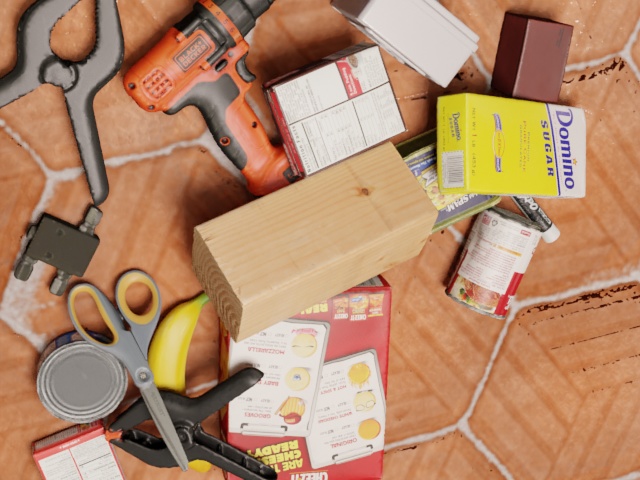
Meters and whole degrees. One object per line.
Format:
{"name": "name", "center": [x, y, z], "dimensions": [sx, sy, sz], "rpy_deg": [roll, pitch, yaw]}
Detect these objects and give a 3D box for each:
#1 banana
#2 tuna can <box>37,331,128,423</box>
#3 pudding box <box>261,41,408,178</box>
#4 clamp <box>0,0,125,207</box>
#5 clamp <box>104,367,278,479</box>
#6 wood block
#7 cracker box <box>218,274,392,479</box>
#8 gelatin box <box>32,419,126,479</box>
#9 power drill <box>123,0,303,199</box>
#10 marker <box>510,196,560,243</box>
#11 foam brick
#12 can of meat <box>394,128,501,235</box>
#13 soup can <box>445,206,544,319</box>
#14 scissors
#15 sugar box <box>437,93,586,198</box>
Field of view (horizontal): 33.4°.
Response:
{"name": "banana", "center": [-0.138, 0.146, 1.063], "dimensions": [0.069, 0.037, 0.198], "rpy_deg": [0, 107, -13]}
{"name": "tuna can", "center": [-0.231, 0.132, 1.036], "dimensions": [0.086, 0.034, 0.086], "rpy_deg": [-4, 108, -14]}
{"name": "pudding box", "center": [0.014, -0.119, 0.968], "dimensions": [0.113, 0.039, 0.090], "rpy_deg": [-25, 108, -15]}
{"name": "clamp", "center": [-0.226, -0.140, 0.952], "dimensions": [0.164, 0.036, 0.210], "rpy_deg": [29, 97, -22]}
{"name": "clamp", "center": [-0.123, 0.173, 1.024], "dimensions": [0.171, 0.039, 0.120], "rpy_deg": [5, 101, 8]}
{"name": "wood block", "center": [-0.006, 0.001, 0.987], "dimensions": [0.205, 0.090, 0.091], "rpy_deg": [-25, 69, -20]}
{"name": "cracker box", "center": [-0.018, 0.139, 1.076], "dimensions": [0.164, 0.072, 0.214], "rpy_deg": [-2, 108, -12]}
{"name": "gelatin box", "center": [-0.237, 0.231, 1.067], "dimensions": [0.073, 0.030, 0.089], "rpy_deg": [-21, 111, -10]}
{"name": "power drill", "center": [-0.060, -0.141, 0.988], "dimensions": [0.184, 0.057, 0.187], "rpy_deg": [-42, 111, -2]}
{"name": "marker", "center": [0.210, -0.044, 1.109], "dimensions": [0.020, 0.020, 0.121], "rpy_deg": [-42, 113, 0]}
{"name": "foam brick", "center": [0.208, -0.180, 1.050], "dimensions": [0.053, 0.051, 0.078], "rpy_deg": [5, 106, -18]}
{"name": "can of meat", "center": [0.118, -0.062, 1.060], "dimensions": [0.102, 0.057, 0.084], "rpy_deg": [-24, 109, -8]}
{"name": "soup can", "center": [0.179, 0.021, 1.095], "dimensions": [0.068, 0.068, 0.102], "rpy_deg": [19, 100, -20]}
{"name": "scissors", "center": [-0.157, 0.112, 1.010], "dimensions": [0.096, 0.016, 0.202], "rpy_deg": [-40, 83, -20]}
{"name": "sugar box", "center": [0.189, -0.088, 1.033], "dimensions": [0.175, 0.048, 0.093], "rpy_deg": [-1, 91, -37]}
